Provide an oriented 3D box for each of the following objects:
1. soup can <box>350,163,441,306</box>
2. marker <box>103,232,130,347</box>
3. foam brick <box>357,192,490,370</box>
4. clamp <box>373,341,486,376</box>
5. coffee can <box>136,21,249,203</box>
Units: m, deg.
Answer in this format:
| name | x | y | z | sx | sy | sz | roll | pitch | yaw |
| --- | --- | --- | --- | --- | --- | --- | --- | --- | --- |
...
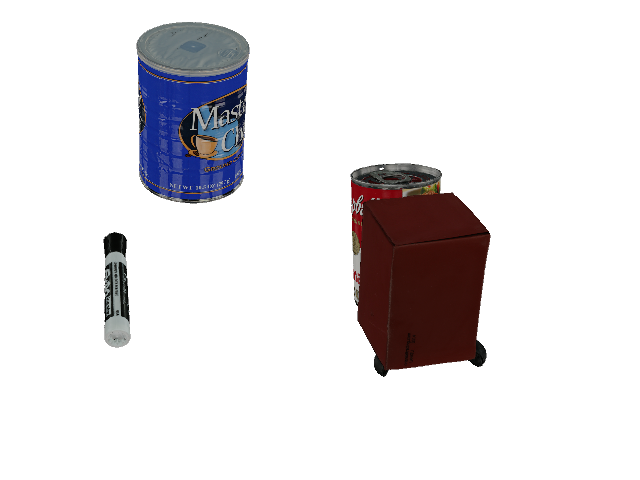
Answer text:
| name | x | y | z | sx | sy | sz | roll | pitch | yaw |
| --- | --- | --- | --- | --- | --- | --- | --- | --- | --- |
| soup can | 0.058 | -0.001 | 0.807 | 0.068 | 0.102 | 0.068 | -2 | 17 | 0 |
| marker | -0.159 | 0.035 | 0.832 | 0.020 | 0.020 | 0.121 | 0 | 39 | -12 |
| foam brick | 0.052 | 0.021 | 0.558 | 0.053 | 0.078 | 0.051 | -5 | 31 | -14 |
| clamp | 0.116 | 0.080 | 1.176 | 0.120 | 0.171 | 0.039 | 5 | -43 | -5 |
| coffee can | -0.121 | -0.121 | 1.011 | 0.103 | 0.140 | 0.103 | 4 | 35 | -3 |
